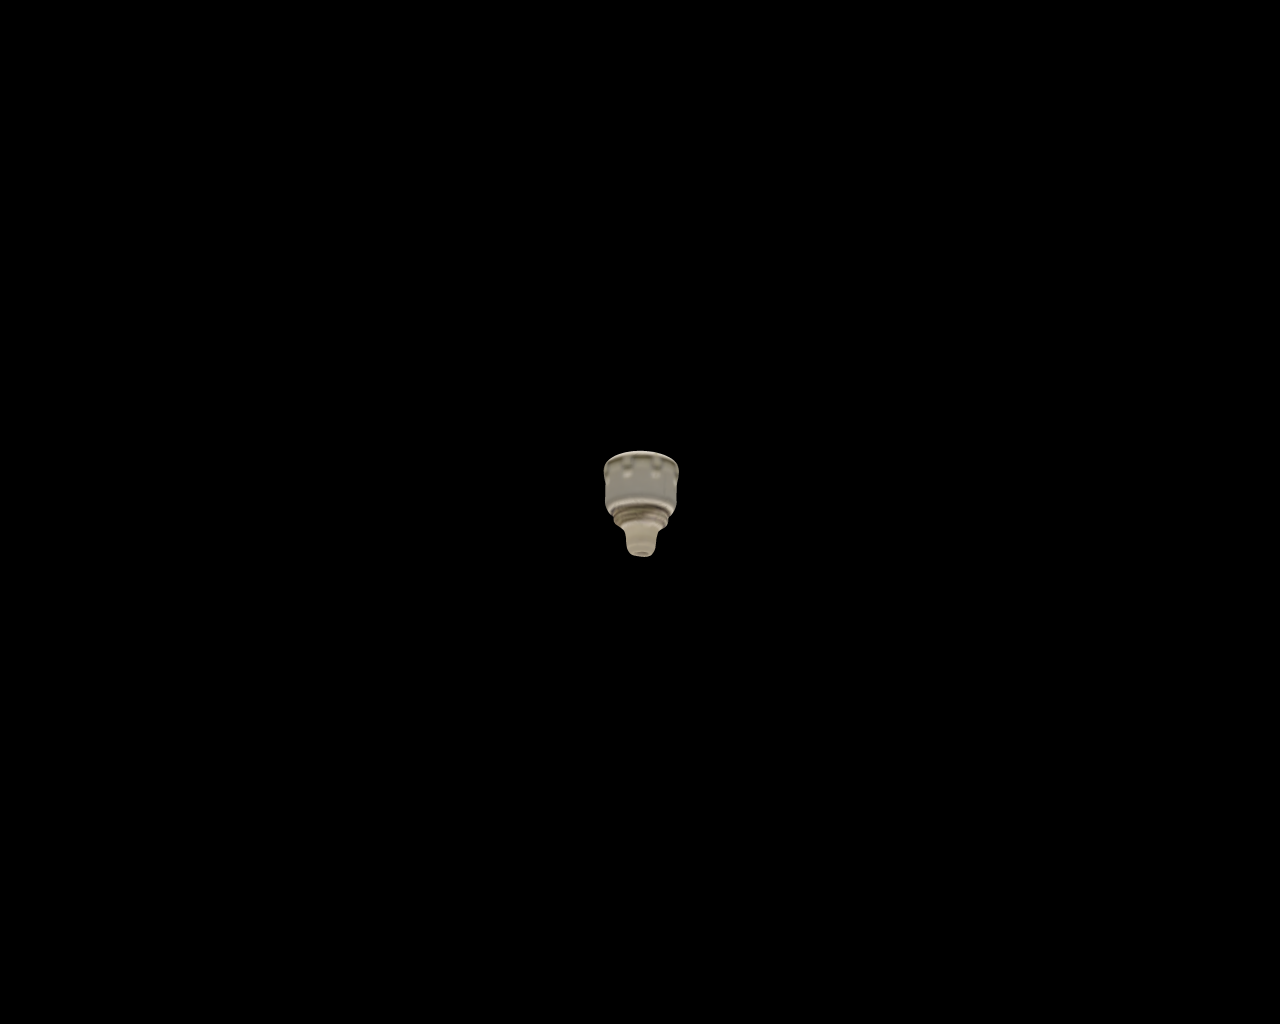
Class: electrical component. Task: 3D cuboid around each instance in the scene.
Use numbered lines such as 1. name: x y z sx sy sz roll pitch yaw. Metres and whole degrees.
1. electrical component: 0.001 -0.003 0.650 0.048 0.062 0.048 0 -20 0
